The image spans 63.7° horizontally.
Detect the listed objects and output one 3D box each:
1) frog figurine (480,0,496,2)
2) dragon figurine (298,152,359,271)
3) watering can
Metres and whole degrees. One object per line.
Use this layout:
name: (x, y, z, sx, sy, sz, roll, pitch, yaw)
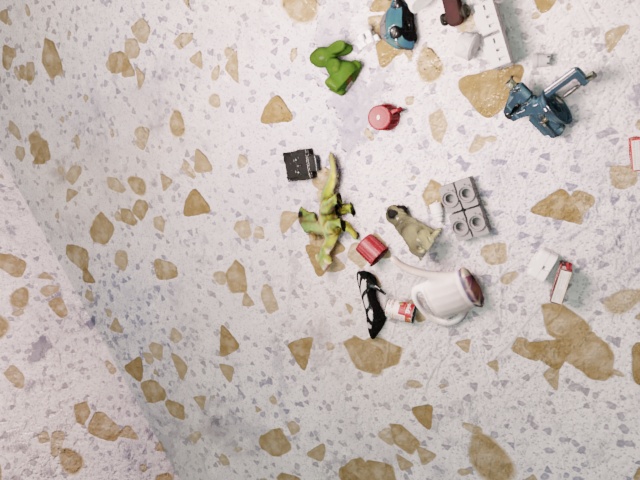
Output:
frog figurine: (0.465, -0.741, 1.452, 0.138, 0.161, 0.120, 45, 120, 10)
dragon figurine: (0.006, -0.095, 1.879, 0.241, 0.123, 0.411, -12, 87, 37)
watering can: (0.394, 0.152, 1.685, 0.222, 0.106, 0.343, -25, 116, 25)
